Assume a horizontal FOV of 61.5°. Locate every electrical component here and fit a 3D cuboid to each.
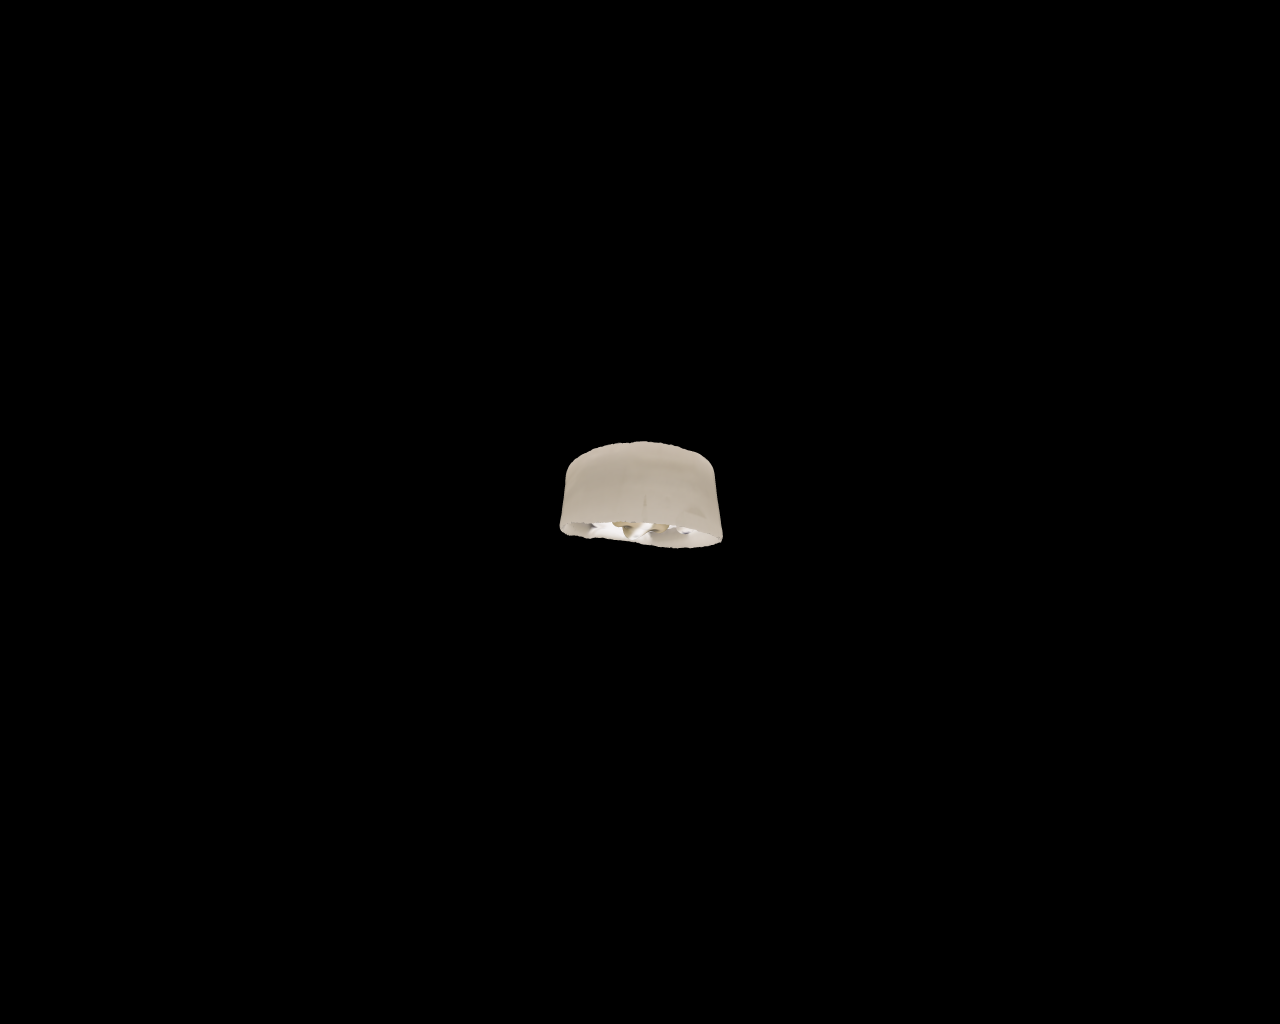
[{"bbox_3d":[0.001,-0.003,0.650,0.099,0.064,0.099,0,-22,0],"label":"electrical component"}]
